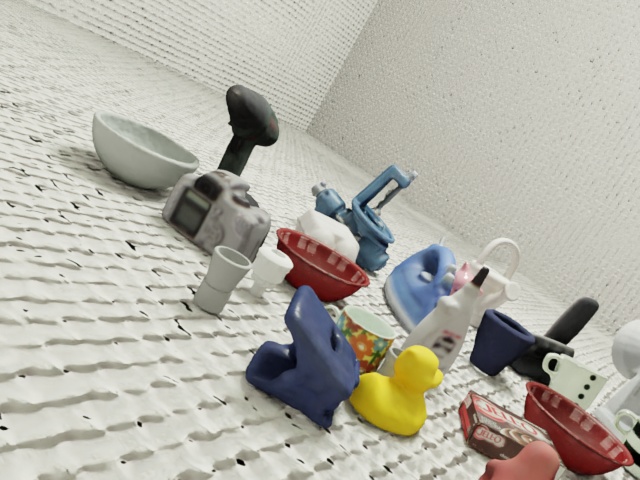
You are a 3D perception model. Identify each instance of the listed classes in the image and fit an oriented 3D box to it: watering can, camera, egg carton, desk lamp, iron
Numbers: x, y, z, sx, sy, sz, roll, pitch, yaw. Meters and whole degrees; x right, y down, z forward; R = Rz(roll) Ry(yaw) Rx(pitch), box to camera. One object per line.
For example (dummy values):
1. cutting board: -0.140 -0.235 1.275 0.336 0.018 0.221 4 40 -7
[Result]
1. watering can: 0.362 0.088 1.221 0.101 0.194 0.172 19 17 -42
2. camera: -0.123 -0.039 0.816 0.143 0.101 0.137 34 13 17
3. egg carton: 0.009 0.004 1.028 0.107 0.069 0.150 26 13 -19
4. desk lamp: 0.602 0.266 1.035 0.118 0.213 0.203 28 13 -10
5. iron: 0.198 0.077 1.008 0.119 0.141 0.258 29 12 -4

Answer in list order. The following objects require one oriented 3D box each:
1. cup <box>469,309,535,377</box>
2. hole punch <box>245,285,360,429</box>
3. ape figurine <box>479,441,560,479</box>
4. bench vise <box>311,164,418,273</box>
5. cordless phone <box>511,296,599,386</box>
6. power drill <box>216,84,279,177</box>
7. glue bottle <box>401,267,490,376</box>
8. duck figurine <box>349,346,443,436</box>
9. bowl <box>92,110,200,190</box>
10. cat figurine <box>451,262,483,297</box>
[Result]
1. cup: 0.298 0.177 0.959 0.091 0.095 0.118 38 14 30
2. hole punch: -0.003 0.106 0.549 0.101 0.091 0.109 30 12 -1
3. ape figurine: 0.185 0.224 0.519 0.076 0.092 0.077 21 16 -37
4. bench vise: 0.083 -0.071 1.141 0.207 0.219 0.121 30 12 -2
5. cordless phone: 0.433 0.171 1.084 0.148 0.185 0.094 22 15 -33
6. power drill: -0.142 -0.151 0.960 0.075 0.208 0.230 32 12 6
7. glue bottle: 0.171 0.107 0.755 0.078 0.173 0.037 22 15 -33
8. duck figurine: 0.086 0.149 0.601 0.105 0.086 0.077 21 15 -36
9. bowl: -0.272 -0.123 0.863 0.167 0.074 0.167 29 13 -7
10. cat figurine: 0.273 0.094 1.169 0.067 0.117 0.127 26 13 -19
